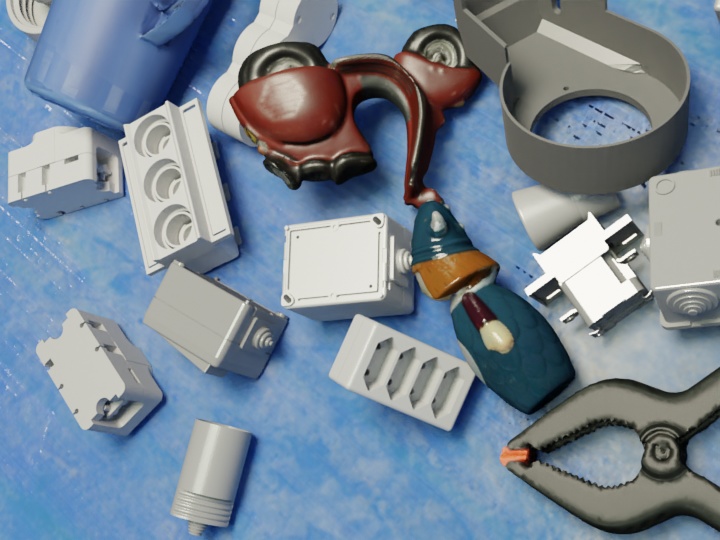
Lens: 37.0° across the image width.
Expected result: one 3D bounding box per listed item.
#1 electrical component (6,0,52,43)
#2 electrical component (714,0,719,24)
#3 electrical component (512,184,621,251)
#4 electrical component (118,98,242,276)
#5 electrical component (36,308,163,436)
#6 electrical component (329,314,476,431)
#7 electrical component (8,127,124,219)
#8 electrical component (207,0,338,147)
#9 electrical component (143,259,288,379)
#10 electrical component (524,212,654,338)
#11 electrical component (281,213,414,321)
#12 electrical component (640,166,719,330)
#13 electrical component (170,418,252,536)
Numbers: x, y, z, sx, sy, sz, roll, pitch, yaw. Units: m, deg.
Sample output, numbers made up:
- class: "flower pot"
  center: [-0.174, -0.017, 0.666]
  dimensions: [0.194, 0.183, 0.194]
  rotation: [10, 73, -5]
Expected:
- class: "electrical component"
  center: [-0.269, -0.251, 0.968]
  dimensions: [0.108, 0.060, 0.108]
  rotation: [-7, 73, 25]
- class: "electrical component"
  center: [0.267, -0.149, 0.675]
  dimensions: [0.083, 0.047, 0.075]
  rotation: [15, 84, 30]
- class: "electrical component"
  center: [0.140, -0.046, 0.716]
  dimensions: [0.065, 0.044, 0.044]
  rotation: [-26, 66, 14]
- class: "electrical component"
  center: [-0.139, -0.062, 0.849]
  dimensions: [0.079, 0.063, 0.121]
  rotation: [-25, 67, 19]
- class: "electrical component"
  center: [-0.203, 0.081, 0.847]
  dimensions: [0.050, 0.056, 0.089]
  rotation: [-45, 61, 9]
- class: "electrical component"
  center: [0.022, 0.066, 0.732]
  dimensions: [0.047, 0.083, 0.076]
  rotation: [-66, 22, -2]
- class: "electrical component"
  center: [-0.252, -0.086, 0.921]
  dimensions: [0.089, 0.050, 0.055]
  rotation: [-13, 71, 23]
- class: "electrical component"
  center: [-0.056, -0.159, 0.839]
  dimensions: [0.074, 0.052, 0.138]
  rotation: [29, 90, 30]
- class: "electrical component"
  center: [-0.105, 0.043, 0.804]
  dimensions: [0.096, 0.062, 0.061]
  rotation: [27, 89, 30]
- class: "electrical component"
  center: [0.153, 0.005, 0.695]
  dimensions: [0.081, 0.042, 0.063]
  rotation: [-38, 66, 14]
- class: "electrical component"
  center: [0.000, 0.000, 0.763]
  dimensions: [0.096, 0.061, 0.061]
  rotation: [-6, 73, 26]
- class: "electrical component"
  center: [0.221, -0.017, 0.648]
  dimensions: [0.100, 0.048, 0.099]
  rotation: [-8, 56, 25]
- class: "electrical component"
  center: [-0.110, 0.153, 0.787]
  dimensions: [0.043, 0.043, 0.081]
  rotation: [10, 81, 29]
